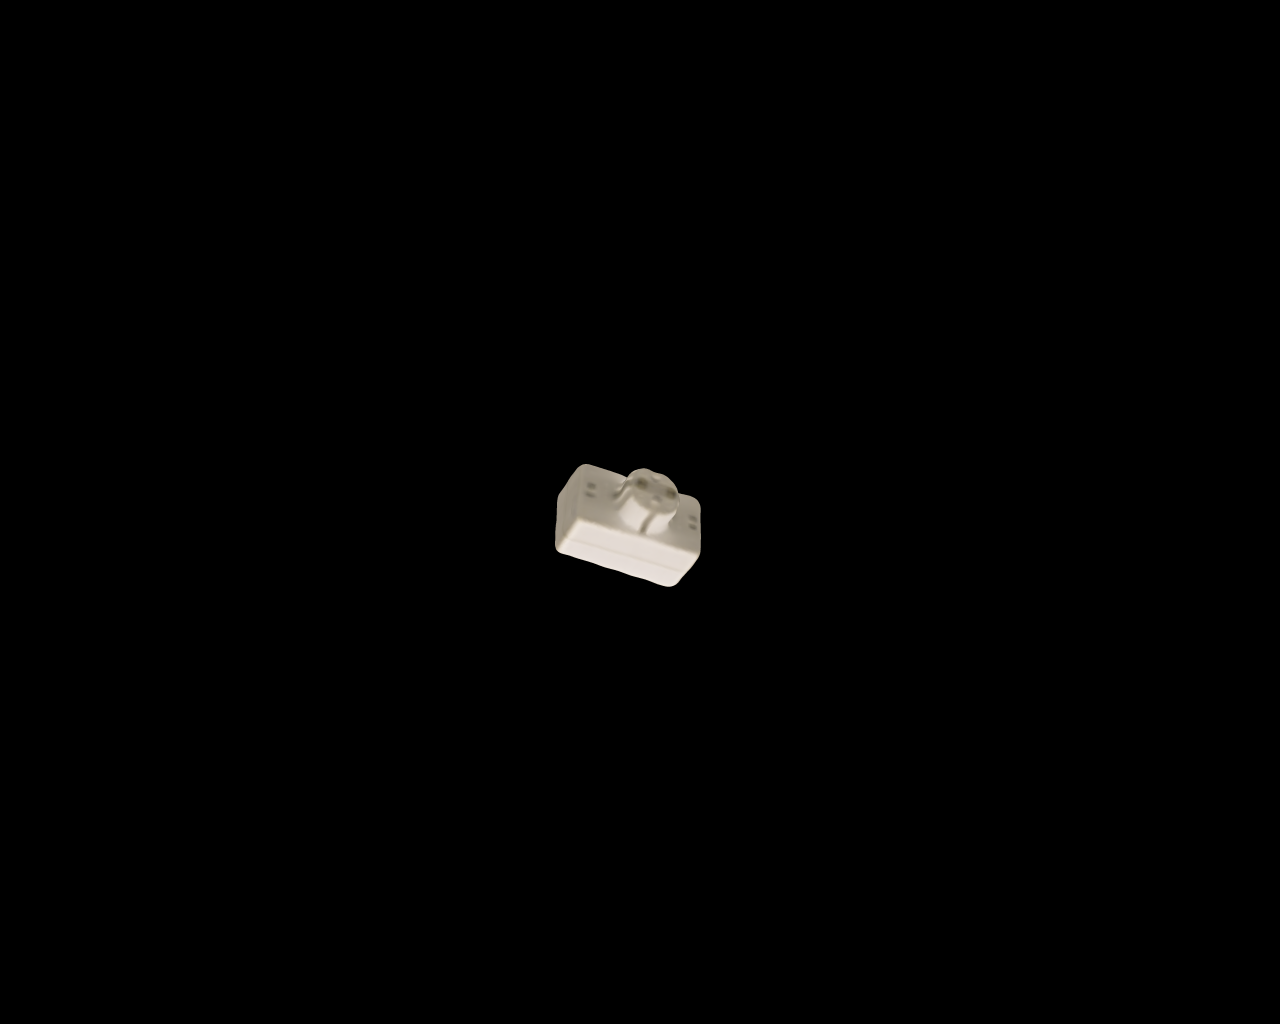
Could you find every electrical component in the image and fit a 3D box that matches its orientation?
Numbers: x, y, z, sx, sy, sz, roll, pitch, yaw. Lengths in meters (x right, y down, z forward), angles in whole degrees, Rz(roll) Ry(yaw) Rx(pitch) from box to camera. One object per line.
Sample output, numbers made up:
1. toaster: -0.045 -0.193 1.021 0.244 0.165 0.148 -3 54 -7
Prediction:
1. electrical component: 0.001 -0.003 0.650 0.083 0.047 0.075 18 -44 -19
